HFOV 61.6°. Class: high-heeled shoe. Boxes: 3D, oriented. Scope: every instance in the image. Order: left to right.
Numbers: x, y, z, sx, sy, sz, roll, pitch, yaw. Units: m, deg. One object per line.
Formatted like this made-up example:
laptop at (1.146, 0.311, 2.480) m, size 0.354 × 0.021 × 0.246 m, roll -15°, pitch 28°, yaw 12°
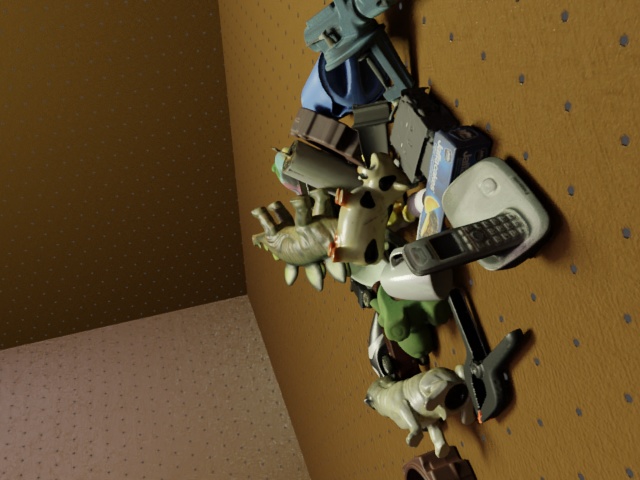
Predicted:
high-heeled shoe at (0.168, 0.265, 1.099) m, size 0.145 × 0.086 × 0.248 m, roll 169°, pitch 82°, yaw -77°

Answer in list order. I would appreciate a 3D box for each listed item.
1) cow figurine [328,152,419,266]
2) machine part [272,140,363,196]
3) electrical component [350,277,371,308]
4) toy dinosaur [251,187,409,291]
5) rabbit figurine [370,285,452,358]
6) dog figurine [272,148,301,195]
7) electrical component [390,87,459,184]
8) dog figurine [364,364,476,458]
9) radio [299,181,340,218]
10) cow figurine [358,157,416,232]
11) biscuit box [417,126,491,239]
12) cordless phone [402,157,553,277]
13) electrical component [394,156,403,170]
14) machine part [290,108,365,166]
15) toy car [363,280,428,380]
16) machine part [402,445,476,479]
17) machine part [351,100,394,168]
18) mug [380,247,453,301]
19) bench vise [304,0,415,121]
cow figurine at (0.089, -0.052, 0.910) m, size 0.085 × 0.127 × 0.194 m, roll -145°, pitch 65°, yaw -78°
machine part at (0.011, -0.142, 1.125) m, size 0.079 × 0.243 × 0.079 m, roll -56°, pitch 21°, yaw 36°
electrical component at (0.120, 0.117, 1.185) m, size 0.119 × 0.075 × 0.047 m, roll -129°, pitch 32°, yaw -54°
toy dinosaur at (-0.002, -0.003, 1.090) m, size 0.472 × 0.105 × 0.198 m, roll -8°, pitch 104°, yaw 50°
rabbit figurine at (0.157, 0.148, 1.002) m, size 0.159 × 0.121 × 0.170 m, roll 48°, pitch 162°, yaw 49°
dog figurine at (-0.027, -0.115, 1.364) m, size 0.108 × 0.191 × 0.219 m, roll 128°, pitch 144°, yaw -62°
electrical component at (0.165, -0.158, 0.850) m, size 0.114 × 0.058 × 0.134 m, roll 93°, pitch 160°, yaw -48°
dog figurine at (0.173, 0.268, 0.971) m, size 0.121 × 0.172 × 0.191 m, roll 42°, pitch 177°, yaw -29°
radio at (0.032, -0.092, 1.232) m, size 0.073 × 0.131 × 0.229 m, roll 149°, pitch 109°, yaw -74°
cow figurine at (0.122, -0.095, 1.034) m, size 0.098 × 0.068 × 0.167 m, roll 114°, pitch 140°, yaw -73°
biscuit box at (0.195, -0.067, 0.797) m, size 0.059 × 0.063 × 0.202 m, roll -121°, pitch 24°, yaw -48°
cordless phone at (0.176, -0.020, 0.675) m, size 0.088 × 0.184 × 0.147 m, roll 90°, pitch 162°, yaw -50°
electrical component at (0.158, -0.139, 0.954) m, size 0.094 × 0.021 × 0.063 m, roll -123°, pitch 27°, yaw -55°
machine part at (0.028, -0.202, 1.084) m, size 0.056 × 0.179 × 0.179 m, roll -65°, pitch 22°, yaw 4°
toy car at (0.151, 0.178, 1.087) m, size 0.053 × 0.089 × 0.202 m, roll 129°, pitch 127°, yaw -73°
machine part at (0.238, 0.510, 1.025) m, size 0.201 × 0.087 × 0.201 m, roll 107°, pitch 148°, yaw -58°
machine part at (0.100, -0.178, 0.960) m, size 0.039 × 0.084 × 0.138 m, roll -30°, pitch -65°, yaw -80°
mug at (0.151, 0.057, 0.896) m, size 0.109 × 0.107 × 0.081 m, roll 47°, pitch -132°, yaw -32°
bench vise at (0.086, -0.323, 0.875) m, size 0.224 × 0.129 × 0.240 m, roll -18°, pitch 117°, yaw 45°
